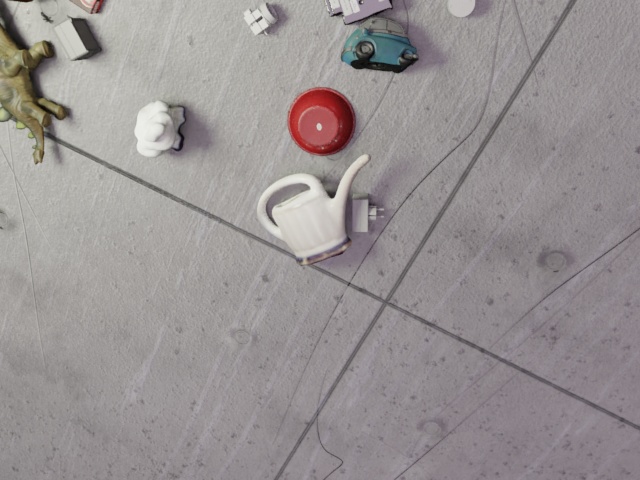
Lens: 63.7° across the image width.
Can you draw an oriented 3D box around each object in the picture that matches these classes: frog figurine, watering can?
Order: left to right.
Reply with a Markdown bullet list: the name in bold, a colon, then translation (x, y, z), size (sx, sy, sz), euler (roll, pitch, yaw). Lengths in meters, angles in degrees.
- **frog figurine**: translation (-0.379, -0.249, 1.178), size (0.122, 0.135, 0.162), euler (33, 23, -3)
- **watering can**: translation (0.004, -0.061, 1.206), size (0.345, 0.222, 0.106), euler (-17, 17, 33)
